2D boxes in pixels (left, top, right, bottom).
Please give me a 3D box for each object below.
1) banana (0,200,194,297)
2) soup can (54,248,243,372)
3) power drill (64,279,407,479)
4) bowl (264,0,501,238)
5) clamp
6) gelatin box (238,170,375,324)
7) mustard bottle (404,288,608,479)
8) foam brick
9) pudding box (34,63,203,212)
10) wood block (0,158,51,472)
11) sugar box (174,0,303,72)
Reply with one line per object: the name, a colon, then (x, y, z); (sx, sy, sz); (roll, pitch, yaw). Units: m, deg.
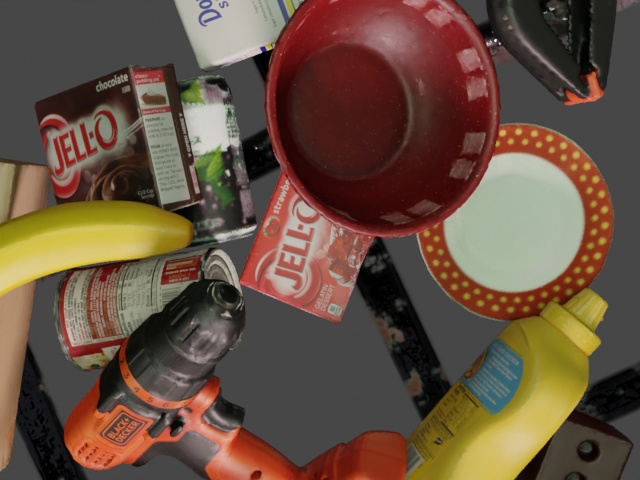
banana: (-0.170, 0.021, 0.614); (0.198, 0.037, 0.069); (-32, 102, 3)
soup can: (-0.107, 0.044, 0.677); (0.102, 0.068, 0.068); (-9, 93, 16)
power drill: (-0.042, 0.112, 0.646); (0.187, 0.057, 0.185); (31, 133, -16)
bowl: (0.031, -0.082, 0.665); (0.161, 0.055, 0.162); (-1, 92, -25)
clamp: (0.127, -0.185, 0.671); (0.164, 0.036, 0.210); (-17, 98, -23)
gelatin box: (-0.005, 0.001, 0.704); (0.073, 0.030, 0.089); (22, 93, -1)
mustard bottle: (0.114, 0.108, 0.676); (0.058, 0.096, 0.191); (39, 93, -11)
foam brick: (0.162, 0.153, 0.701); (0.053, 0.051, 0.078); (20, 93, -1)
pudding box: (-0.128, -0.055, 0.669); (0.114, 0.039, 0.090); (-10, 95, 43)
wood block: (-0.239, 0.047, 0.680); (0.090, 0.091, 0.206); (9, 94, 0)
sugar box: (-0.010, -0.181, 0.688); (0.176, 0.048, 0.093); (-19, 95, 5)
